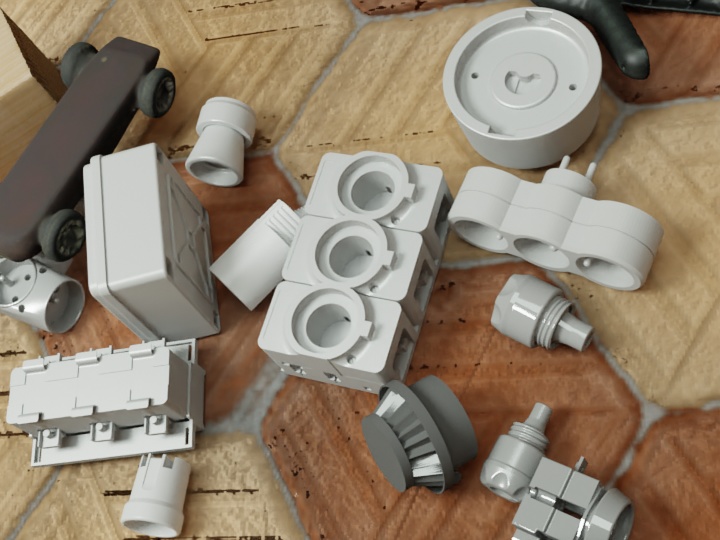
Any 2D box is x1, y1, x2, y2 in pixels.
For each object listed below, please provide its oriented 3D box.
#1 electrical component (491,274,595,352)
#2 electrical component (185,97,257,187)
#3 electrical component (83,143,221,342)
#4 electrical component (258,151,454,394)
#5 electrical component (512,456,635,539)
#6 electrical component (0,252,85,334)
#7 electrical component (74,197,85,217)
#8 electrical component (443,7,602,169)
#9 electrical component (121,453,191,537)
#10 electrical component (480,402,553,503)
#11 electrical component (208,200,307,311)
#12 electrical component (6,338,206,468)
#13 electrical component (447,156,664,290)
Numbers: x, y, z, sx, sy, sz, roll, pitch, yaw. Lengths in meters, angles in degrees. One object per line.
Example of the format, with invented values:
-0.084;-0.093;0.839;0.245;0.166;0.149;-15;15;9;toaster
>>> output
0.120;0.031;0.692;0.062;0.043;0.043;27;76;25;electrical component
-0.105;-0.098;0.822;0.045;0.045;0.055;4;67;19;electrical component
-0.145;-0.015;0.759;0.056;0.108;0.108;-14;62;8;electrical component
0.000;0.000;0.733;0.089;0.061;0.150;10;69;21;electrical component
0.128;0.145;0.636;0.055;0.048;0.066;19;72;32;electrical component
-0.245;0.001;0.819;0.077;0.044;0.079;17;72;24;electrical component
-0.202;-0.050;0.833;0.046;0.040;0.040;21;73;30;electrical component
0.117;-0.122;0.755;0.108;0.060;0.108;-7;64;14;electrical component
-0.135;0.150;0.718;0.040;0.040;0.046;0;59;17;electrical component
0.101;0.111;0.666;0.035;0.035;0.061;22;71;25;electrical component
-0.065;-0.014;0.771;0.081;0.043;0.043;-46;61;-6;electrical component
-0.176;0.088;0.745;0.121;0.063;0.078;-9;64;13;electrical component
0.135;-0.043;0.717;0.138;0.052;0.073;18;72;24;electrical component
